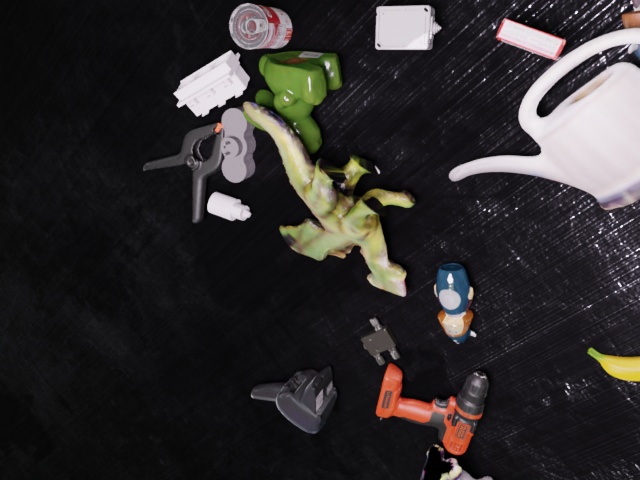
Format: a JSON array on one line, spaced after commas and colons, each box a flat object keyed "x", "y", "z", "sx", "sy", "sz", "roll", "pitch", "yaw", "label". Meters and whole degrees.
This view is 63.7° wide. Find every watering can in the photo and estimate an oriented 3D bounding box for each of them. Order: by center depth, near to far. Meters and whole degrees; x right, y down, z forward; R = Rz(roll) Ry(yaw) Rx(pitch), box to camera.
[{"x": 0.372, "y": -0.135, "z": 0.746, "sx": 0.224, "sy": 0.106, "sz": 0.341, "roll": 46, "pitch": 131, "yaw": 1, "label": "watering can"}]

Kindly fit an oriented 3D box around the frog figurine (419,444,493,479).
[{"x": 0.271, "y": 0.487, "z": 0.976, "sx": 0.159, "sy": 0.125, "sz": 0.135, "roll": 43, "pitch": 151, "yaw": -7, "label": "frog figurine"}]

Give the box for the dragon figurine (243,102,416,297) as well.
[{"x": 0.003, "y": -0.045, "z": 0.894, "sx": 0.410, "sy": 0.125, "sz": 0.238, "roll": 36, "pitch": 132, "yaw": -3, "label": "dragon figurine"}]
